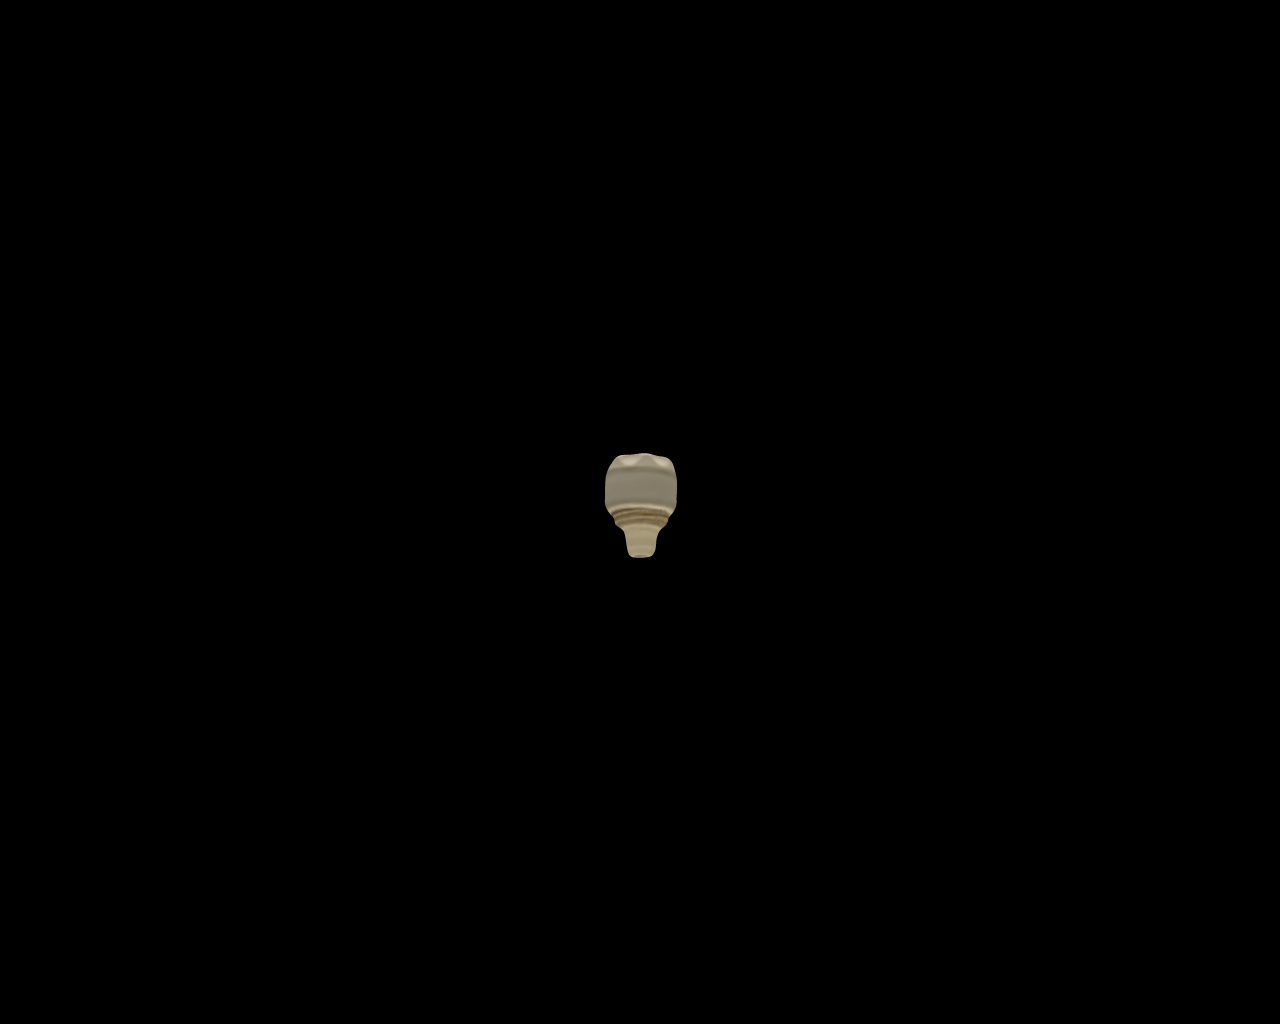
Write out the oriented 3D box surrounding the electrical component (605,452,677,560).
[{"bbox_3d":[0.001,-0.003,0.650,0.043,0.062,0.043,0,-11,0],"label":"electrical component"}]
